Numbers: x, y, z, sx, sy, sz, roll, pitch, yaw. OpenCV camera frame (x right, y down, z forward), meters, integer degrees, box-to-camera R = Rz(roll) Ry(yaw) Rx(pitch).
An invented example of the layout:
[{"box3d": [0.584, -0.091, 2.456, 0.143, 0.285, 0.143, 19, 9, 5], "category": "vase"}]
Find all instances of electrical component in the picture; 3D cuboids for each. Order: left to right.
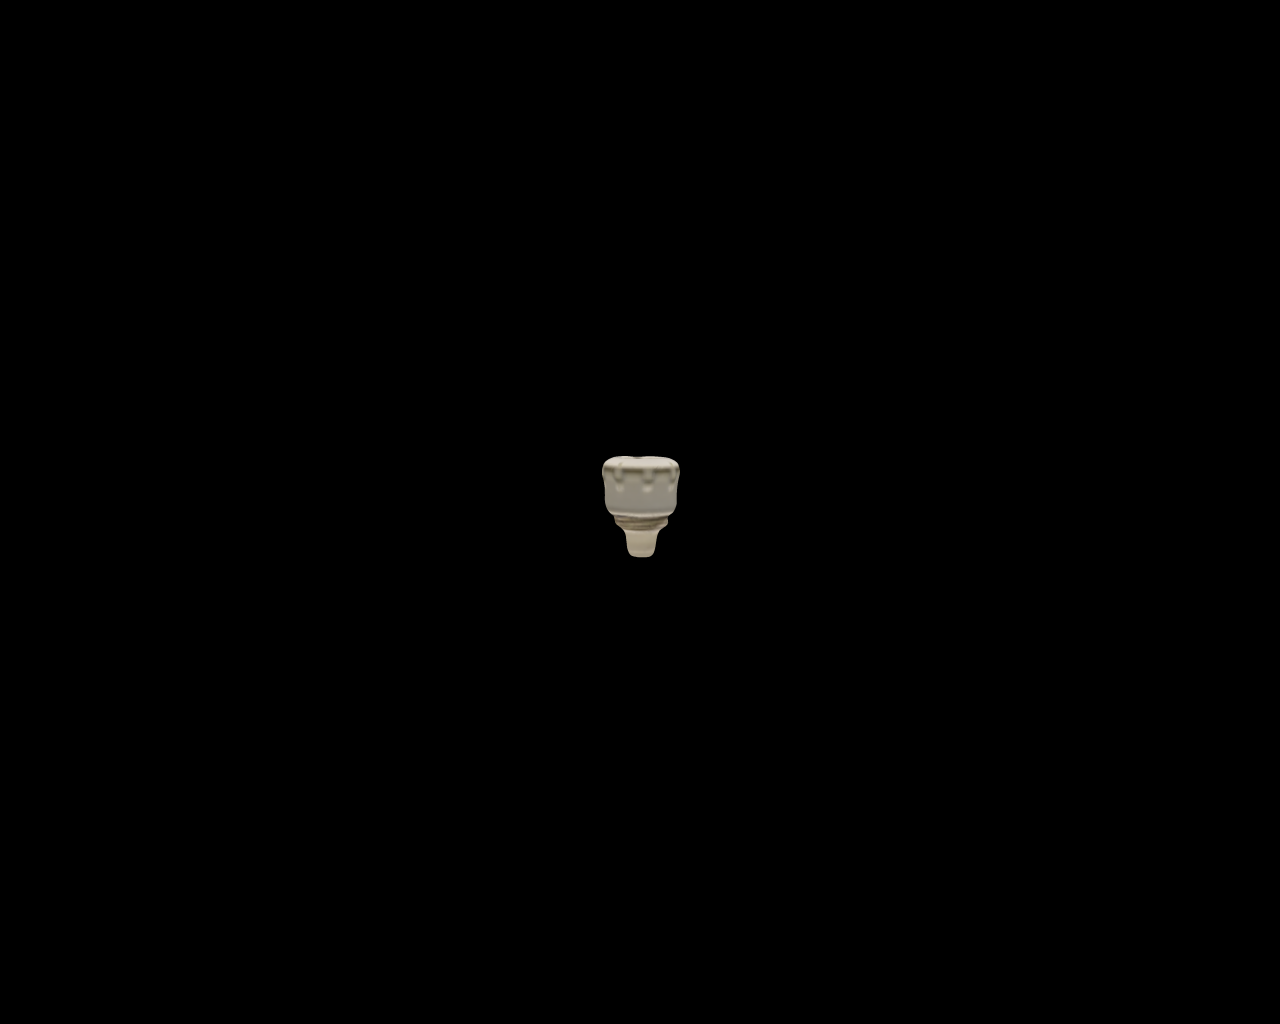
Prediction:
[{"box3d": [0.001, -0.003, 0.650, 0.048, 0.062, 0.048, 0, 7, 0], "category": "electrical component"}]
